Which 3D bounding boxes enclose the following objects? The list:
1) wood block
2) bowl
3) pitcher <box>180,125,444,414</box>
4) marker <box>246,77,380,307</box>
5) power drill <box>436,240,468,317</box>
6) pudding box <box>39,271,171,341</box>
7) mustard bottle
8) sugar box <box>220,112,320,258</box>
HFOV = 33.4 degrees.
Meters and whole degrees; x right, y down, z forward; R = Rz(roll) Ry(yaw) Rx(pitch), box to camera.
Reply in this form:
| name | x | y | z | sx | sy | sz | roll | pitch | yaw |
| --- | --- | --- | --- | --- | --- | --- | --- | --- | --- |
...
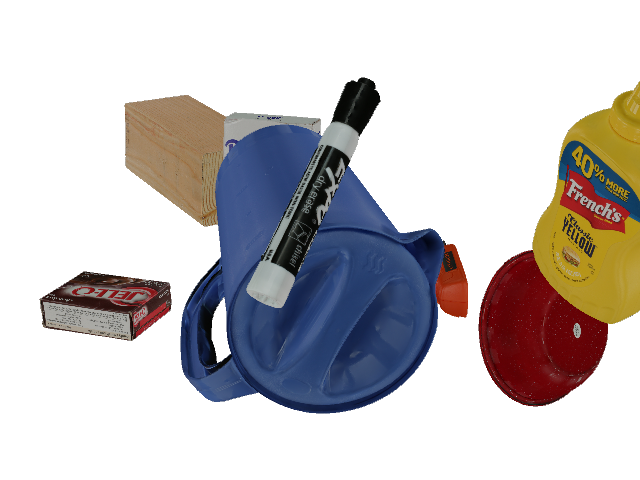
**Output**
| name | x | y | z | sx | sy | sz | roll | pitch | yaw |
| --- | --- | --- | --- | --- | --- | --- | --- | --- | --- |
| wood block | -0.149 | -0.100 | 1.272 | 0.090 | 0.090 | 0.206 | -12 | 29 | -32 |
| bowl | 0.238 | 0.089 | 1.076 | 0.161 | 0.162 | 0.055 | 0 | -1 | -32 |
| pitcher | -0.021 | 0.010 | 0.760 | 0.149 | 0.145 | 0.243 | 6 | 23 | -14 |
| marker | -0.001 | -0.025 | 0.506 | 0.020 | 0.121 | 0.020 | 23 | -17 | 7 |
| power drill | 0.072 | 0.057 | 1.230 | 0.187 | 0.057 | 0.184 | -2 | 28 | 0 |
| pudding box | -0.231 | 0.070 | 1.155 | 0.114 | 0.039 | 0.090 | 4 | 18 | 19 |
| mustard bottle | 0.206 | -0.034 | 0.744 | 0.058 | 0.192 | 0.096 | -22 | 52 | -23 |
| sugar box | -0.051 | -0.036 | 1.071 | 0.093 | 0.176 | 0.048 | 5 | 16 | 12 |
